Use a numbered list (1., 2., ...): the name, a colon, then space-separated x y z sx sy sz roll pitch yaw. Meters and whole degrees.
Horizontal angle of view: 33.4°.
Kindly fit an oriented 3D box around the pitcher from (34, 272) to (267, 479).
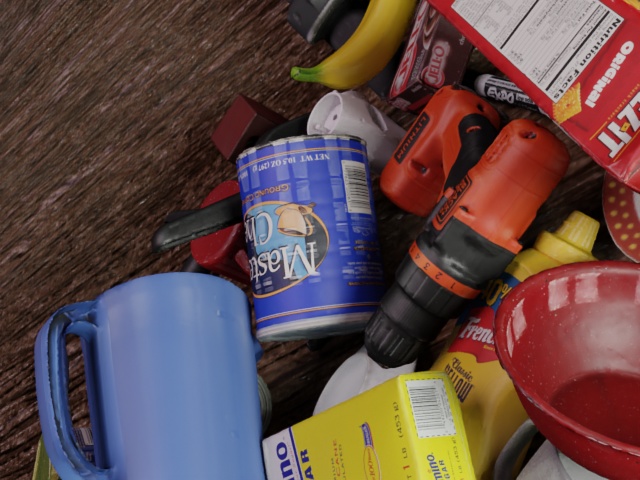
1. pitcher: -0.108 0.152 0.754 0.149 0.145 0.243 -12 55 1

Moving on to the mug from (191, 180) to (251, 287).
1. mug: -0.057 0.005 0.930 0.093 0.081 0.117 -50 37 22

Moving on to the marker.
1. marker: 0.139 -0.110 0.791 0.121 0.020 0.020 30 95 56

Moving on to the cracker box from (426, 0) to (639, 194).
1. cracker box: 0.171 -0.079 0.561 0.072 0.164 0.214 -54 36 18

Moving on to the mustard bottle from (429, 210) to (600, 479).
1. mustard bottle: 0.120 0.069 0.672 0.192 0.058 0.096 -61 27 7

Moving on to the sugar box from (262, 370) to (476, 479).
1. sugar box: 0.025 0.150 0.667 0.177 0.048 0.093 -36 58 50

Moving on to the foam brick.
1. foam brick: -0.051 -0.090 0.985 0.053 0.078 0.051 -56 34 14

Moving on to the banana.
1. banana: 0.048 -0.196 0.878 0.037 0.069 0.197 7 65 50

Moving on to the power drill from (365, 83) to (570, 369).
1. power drill: 0.085 -0.019 0.727 0.185 0.057 0.187 -53 17 18

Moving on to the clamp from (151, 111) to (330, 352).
1. clamp: -0.036 -0.033 0.883 0.036 0.164 0.210 -31 36 60

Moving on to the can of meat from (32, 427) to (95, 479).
1. can of meat: -0.198 0.207 0.912 0.057 0.083 0.102 53 134 52

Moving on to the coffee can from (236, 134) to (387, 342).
1. coffee can: -0.005 0.001 0.809 0.103 0.102 0.140 -18 76 48

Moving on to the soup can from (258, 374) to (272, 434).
1. soup can: -0.097 0.148 0.911 0.102 0.068 0.068 -21 54 46

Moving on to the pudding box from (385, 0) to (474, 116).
1. pudding box: 0.095 -0.160 0.839 0.090 0.039 0.113 167 126 -77

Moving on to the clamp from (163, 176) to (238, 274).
1. clamp: -0.103 -0.016 1.047 0.172 0.039 0.120 -40 47 27

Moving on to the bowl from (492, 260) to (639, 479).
1. bowl: 0.167 0.077 0.555 0.162 0.162 0.055 -123 30 -51
